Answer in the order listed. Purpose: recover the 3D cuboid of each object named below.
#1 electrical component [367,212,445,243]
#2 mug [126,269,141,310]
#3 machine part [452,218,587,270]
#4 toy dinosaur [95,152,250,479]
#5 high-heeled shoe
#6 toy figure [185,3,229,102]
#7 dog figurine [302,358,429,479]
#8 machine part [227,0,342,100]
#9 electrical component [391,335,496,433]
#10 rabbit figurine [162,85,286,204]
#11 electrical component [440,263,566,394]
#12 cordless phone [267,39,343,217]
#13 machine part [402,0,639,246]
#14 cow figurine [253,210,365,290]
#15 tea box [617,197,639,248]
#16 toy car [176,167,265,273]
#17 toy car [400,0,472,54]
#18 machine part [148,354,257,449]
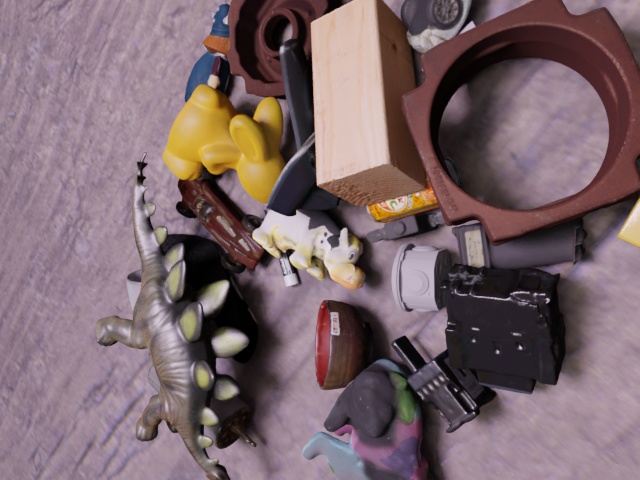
[{"bbox_3d":[0.106,-0.016,0.633,0.094,0.063,0.021,-17,85,33],"label":"electrical component"},{"bbox_3d":[-0.283,0.104,0.899,0.110,0.081,0.107,5,106,33],"label":"mug"},{"bbox_3d":[0.214,0.009,0.580,0.139,0.039,0.084,-13,78,36],"label":"machine part"},{"bbox_3d":[-0.207,0.117,0.753,0.199,0.105,0.471,-27,83,28],"label":"toy dinosaur"},{"bbox_3d":[-0.180,0.087,0.849,0.249,0.086,0.145,33,140,44],"label":"high-heeled shoe"},{"bbox_3d":[-0.155,-0.267,0.794,0.064,0.058,0.154,32,106,22],"label":"toy figure"},{"bbox_3d":[0.103,0.275,0.639,0.219,0.108,0.191,39,111,21],"label":"dog figurine"},{"bbox_3d":[-0.047,-0.273,0.721,0.180,0.056,0.179,4,97,33],"label":"machine part"},{"bbox_3d":[0.139,0.152,0.621,0.047,0.075,0.119,-47,66,29],"label":"electrical component"},{"bbox_3d":[-0.108,-0.130,0.744,0.173,0.122,0.162,44,135,-1],"label":"rabbit figurine"},{"bbox_3d":[0.194,0.096,0.565,0.115,0.058,0.134,2,118,36],"label":"electrical component"},{"bbox_3d":[-0.023,-0.135,0.637,0.089,0.146,0.184,-2,120,23],"label":"cordless phone"},{"bbox_3d":[0.197,-0.109,0.521,0.201,0.087,0.201,-22,83,15],"label":"machine part"},{"bbox_3d":[0.000,-0.001,0.704,0.168,0.068,0.098,25,79,29],"label":"cow figurine"},{"bbox_3d":[0.364,-0.008,0.457,0.170,0.068,0.098,30,109,28],"label":"tea box"},{"bbox_3d":[-0.154,-0.035,0.809,0.202,0.053,0.089,47,114,29],"label":"toy car"},{"bbox_3d":[0.142,-0.304,0.580,0.074,0.056,0.201,-137,57,-63],"label":"toy car"},{"bbox_3d":[-0.191,0.246,0.848,0.243,0.079,0.079,31,111,28],"label":"machine part"}]
